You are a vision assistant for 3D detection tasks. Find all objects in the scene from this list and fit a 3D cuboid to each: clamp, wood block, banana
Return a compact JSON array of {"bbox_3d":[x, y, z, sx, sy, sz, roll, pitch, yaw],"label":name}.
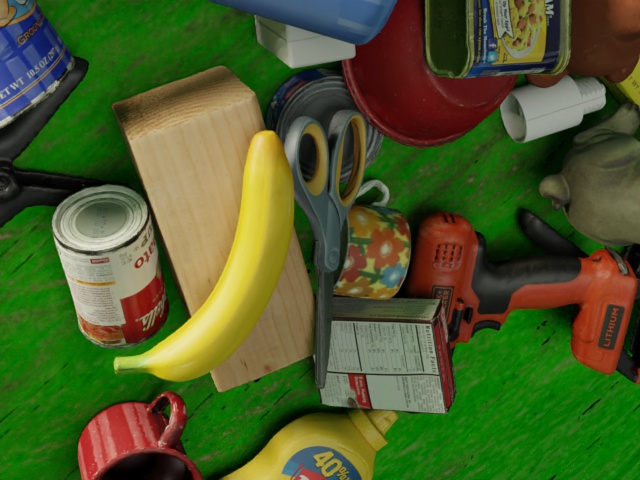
[{"bbox_3d":[0.257,0.037,0.943,0.164,0.036,0.210,-13,113,-11],"label":"clamp"},{"bbox_3d":[-0.071,-0.008,0.774,0.090,0.091,0.206,-21,117,-11],"label":"wood block"},{"bbox_3d":[-0.061,0.024,0.716,0.069,0.037,0.198,27,101,-31],"label":"banana"},{"bbox_3d":[-0.217,-0.057,0.729,0.171,0.039,0.120,-16,118,-17],"label":"clamp"}]

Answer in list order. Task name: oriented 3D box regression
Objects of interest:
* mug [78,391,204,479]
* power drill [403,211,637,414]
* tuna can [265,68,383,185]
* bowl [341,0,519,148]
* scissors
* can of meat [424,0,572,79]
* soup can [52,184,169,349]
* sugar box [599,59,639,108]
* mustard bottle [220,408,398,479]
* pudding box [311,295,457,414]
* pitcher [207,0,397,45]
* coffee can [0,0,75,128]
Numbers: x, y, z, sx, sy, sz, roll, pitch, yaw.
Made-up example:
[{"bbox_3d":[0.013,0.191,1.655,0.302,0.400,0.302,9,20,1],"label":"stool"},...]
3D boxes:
[{"bbox_3d":[-0.138,0.170,0.830,0.093,0.081,0.117,22,103,-27],"label":"mug"},{"bbox_3d":[0.157,0.069,0.891,0.187,0.057,0.184,3,117,-8],"label":"power drill"},{"bbox_3d":[0.003,-0.085,0.800,0.086,0.034,0.086,-7,114,-17],"label":"tuna can"},{"bbox_3d":[0.096,-0.145,0.776,0.161,0.055,0.162,-7,104,-29],"label":"bowl"},{"bbox_3d":[-0.005,0.001,0.751,0.096,0.016,0.202,21,79,-52],"label":"scissors"},{"bbox_3d":[0.119,-0.160,0.718,0.083,0.058,0.102,-9,104,-27],"label":"can of meat"},{"bbox_3d":[-0.147,0.019,0.753,0.068,0.068,0.102,-16,137,-13],"label":"soup can"},{"bbox_3d":[0.307,-0.179,0.864,0.176,0.048,0.093,-46,120,5],"label":"sugar box"},{"bbox_3d":[-0.013,0.202,0.903,0.191,0.058,0.096,-39,118,-2],"label":"mustard bottle"},{"bbox_3d":[0.049,0.091,0.857,0.114,0.039,0.090,0,117,21],"label":"pudding box"},{"bbox_3d":[-0.061,-0.215,0.632,0.242,0.145,0.149,18,137,-9],"label":"pitcher"},{"bbox_3d":[-0.232,-0.142,0.651,0.103,0.103,0.140,-33,119,-4],"label":"coffee can"}]
